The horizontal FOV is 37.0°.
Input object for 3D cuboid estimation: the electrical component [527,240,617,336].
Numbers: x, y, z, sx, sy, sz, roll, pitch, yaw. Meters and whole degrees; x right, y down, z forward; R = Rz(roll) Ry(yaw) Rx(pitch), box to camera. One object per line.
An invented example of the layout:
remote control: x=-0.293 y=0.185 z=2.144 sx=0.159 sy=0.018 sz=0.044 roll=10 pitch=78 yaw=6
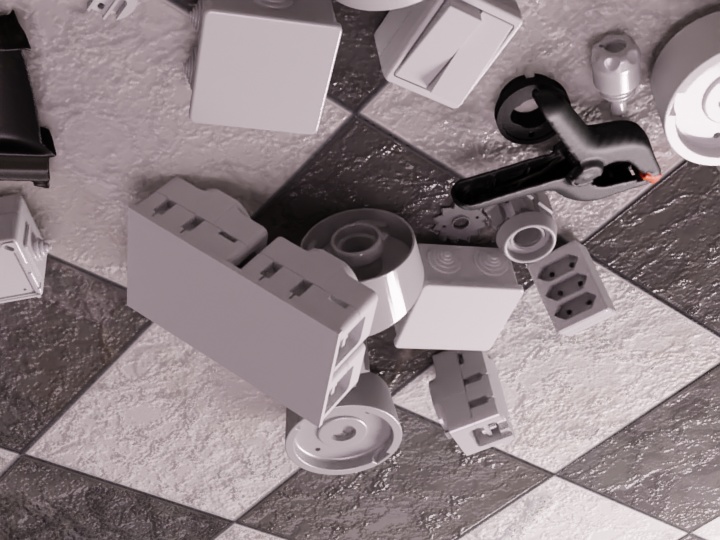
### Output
electrical component: x=0.185 y=0.018 z=0.920 sx=0.047 sy=0.065 sz=0.077 roll=-28 pitch=162 yaw=19

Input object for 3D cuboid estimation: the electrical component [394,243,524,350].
electrical component: x=0.078 y=0.023 z=0.906 sx=0.100 sy=0.048 sz=0.099 roll=3 pitch=141 yaw=-16

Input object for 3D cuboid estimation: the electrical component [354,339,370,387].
electrical component: x=-0.028 y=0.065 z=0.942 sx=0.064 sy=0.042 sz=0.081 roll=-11 pitch=136 yaw=7

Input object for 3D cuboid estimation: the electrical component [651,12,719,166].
electrical component: x=0.262 y=-0.135 z=0.772 sx=0.108 sy=0.060 sz=0.108 roll=-5 pitch=136 yaw=-5

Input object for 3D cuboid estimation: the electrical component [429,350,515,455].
electrical component: x=0.099 y=0.117 z=0.982 sx=0.056 sy=0.089 sz=0.050 roll=-23 pitch=135 yaw=13

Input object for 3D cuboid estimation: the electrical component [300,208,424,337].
electrical component: x=0.000 y=0.000 z=0.840 sx=0.099 sy=0.099 sz=0.064 roll=-10 pitch=130 yaw=0

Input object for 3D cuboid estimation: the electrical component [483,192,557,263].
electrical component: x=0.128 y=-0.039 z=0.851 sx=0.066 sy=0.055 sz=0.048 roll=30 pitch=123 yaw=-34

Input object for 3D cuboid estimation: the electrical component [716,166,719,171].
electrical component: x=0.297 y=-0.090 z=0.837 sx=0.048 sy=0.048 sz=0.062 roll=-5 pitch=143 yaw=-4

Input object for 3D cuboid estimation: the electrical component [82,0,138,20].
electrical component: x=-0.154 y=-0.181 z=0.662 sx=0.040 sy=0.046 sz=0.040 roll=-6 pitch=136 yaw=-6

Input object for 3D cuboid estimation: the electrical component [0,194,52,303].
electrical component: x=-0.276 y=-0.015 z=0.801 sx=0.096 sy=0.061 sz=0.061 roll=-10 pitch=136 yaw=0

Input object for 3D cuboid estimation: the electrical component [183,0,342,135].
electrical component: x=-0.065 y=-0.143 z=0.715 sx=0.100 sy=0.048 sz=0.099 roll=4 pitch=135 yaw=-14

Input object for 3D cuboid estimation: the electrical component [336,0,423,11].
electrical component: x=0.014 y=-0.204 z=0.635 sx=0.099 sy=0.099 sz=0.064 roll=-14 pitch=142 yaw=5

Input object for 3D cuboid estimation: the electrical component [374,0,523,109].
electrical component: x=0.054 y=-0.153 z=0.716 sx=0.062 sy=0.061 sz=0.096 roll=18 pitch=130 yaw=-26

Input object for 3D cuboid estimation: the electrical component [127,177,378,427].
electrical component: x=-0.083 y=0.020 z=0.805 sx=0.186 sy=0.060 sz=0.105 roll=30 pitch=137 yaw=17

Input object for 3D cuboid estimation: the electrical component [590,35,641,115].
electrical component: x=0.185 y=-0.138 z=0.775 sx=0.035 sy=0.035 sz=0.061 roll=-14 pitch=139 yaw=4

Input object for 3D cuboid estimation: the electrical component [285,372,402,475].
electrical component: x=-0.018 y=0.135 z=1.002 sx=0.108 sy=0.060 sz=0.108 roll=-5 pitch=136 yaw=-5
